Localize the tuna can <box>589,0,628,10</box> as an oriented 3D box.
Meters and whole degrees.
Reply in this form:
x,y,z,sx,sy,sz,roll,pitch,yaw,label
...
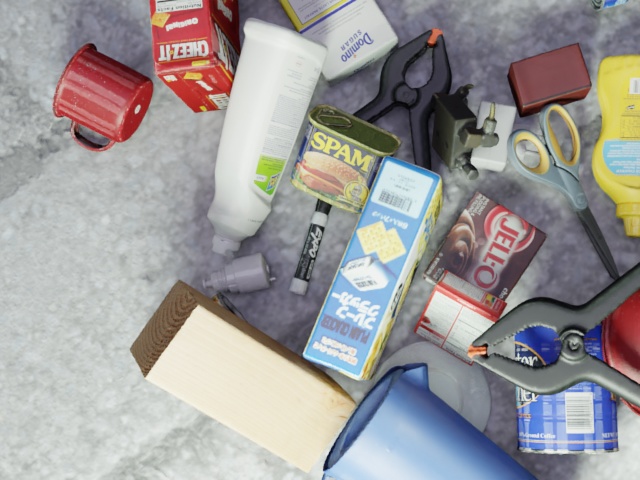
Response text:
x,y,z,sx,sy,sz,roll,pitch,yaw,label
0.307,-0.294,1.151,0.034,0.086,0.086,-14,82,3,tuna can

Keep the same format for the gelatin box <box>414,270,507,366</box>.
x,y,z,sx,sy,sz,roll,pitch,yaw,label
0.147,0.082,1.124,0.073,0.089,0.030,29,49,10,gelatin box

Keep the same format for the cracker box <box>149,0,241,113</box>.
x,y,z,sx,sy,sz,roll,pitch,yaw,label
-0.132,-0.263,1.156,0.072,0.164,0.214,-6,82,7,cracker box

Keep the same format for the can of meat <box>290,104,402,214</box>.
x,y,z,sx,sy,sz,roll,pitch,yaw,label
0.025,-0.086,1.153,0.102,0.057,0.084,26,121,9,can of meat

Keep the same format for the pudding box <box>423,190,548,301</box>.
x,y,z,sx,sy,sz,roll,pitch,yaw,label
0.177,0.017,1.150,0.090,0.039,0.113,33,88,8,pudding box

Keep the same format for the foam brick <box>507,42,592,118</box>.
x,y,z,sx,sy,sz,roll,pitch,yaw,label
0.248,-0.173,1.160,0.078,0.053,0.051,-17,81,3,foam brick

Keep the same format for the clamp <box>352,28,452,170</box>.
x,y,z,sx,sy,sz,roll,pitch,yaw,label
0.085,-0.156,1.183,0.120,0.039,0.171,17,88,3,clamp

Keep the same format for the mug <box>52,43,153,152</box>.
x,y,z,sx,sy,sz,roll,pitch,yaw,label
-0.244,-0.151,1.199,0.081,0.093,0.117,27,116,3,mug

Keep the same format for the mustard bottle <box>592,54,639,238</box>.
x,y,z,sx,sy,sz,roll,pitch,yaw,label
0.340,-0.098,1.137,0.096,0.058,0.191,4,83,9,mustard bottle

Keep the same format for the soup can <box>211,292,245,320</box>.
x,y,z,sx,sy,sz,roll,pitch,yaw,label
-0.127,0.115,1.156,0.102,0.068,0.068,-40,81,0,soup can

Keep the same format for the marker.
x,y,z,sx,sy,sz,roll,pitch,yaw,label
-0.008,0.001,1.182,0.020,0.020,0.121,16,85,8,marker

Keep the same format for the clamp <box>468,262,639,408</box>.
x,y,z,sx,sy,sz,roll,pitch,yaw,label
0.250,0.109,1.025,0.210,0.036,0.164,-12,82,11,clamp

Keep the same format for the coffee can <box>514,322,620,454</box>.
x,y,z,sx,sy,sz,roll,pitch,yaw,label
0.251,0.145,1.094,0.103,0.103,0.140,-1,83,6,coffee can

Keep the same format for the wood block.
x,y,z,sx,sy,sz,roll,pitch,yaw,label
-0.078,0.138,1.087,0.206,0.090,0.091,35,90,-24,wood block

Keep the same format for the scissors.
x,y,z,sx,sy,sz,roll,pitch,yaw,label
0.256,-0.045,1.135,0.096,0.016,0.202,-13,89,-20,scissors

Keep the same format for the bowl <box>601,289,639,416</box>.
x,y,z,sx,sy,sz,roll,pitch,yaw,label
0.359,0.102,1.070,0.161,0.055,0.162,5,81,-31,bowl

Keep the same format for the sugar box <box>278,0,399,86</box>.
x,y,z,sx,sy,sz,roll,pitch,yaw,label
0.006,-0.271,1.202,0.093,0.048,0.176,-30,84,3,sugar box

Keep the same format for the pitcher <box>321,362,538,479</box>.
x,y,z,sx,sy,sz,roll,pitch,yaw,label
0.126,0.255,1.075,0.243,0.149,0.144,37,50,0,pitcher

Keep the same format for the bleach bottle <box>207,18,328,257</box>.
x,y,z,sx,sy,sz,roll,pitch,yaw,label
-0.071,-0.104,1.149,0.068,0.102,0.251,23,98,30,bleach bottle
